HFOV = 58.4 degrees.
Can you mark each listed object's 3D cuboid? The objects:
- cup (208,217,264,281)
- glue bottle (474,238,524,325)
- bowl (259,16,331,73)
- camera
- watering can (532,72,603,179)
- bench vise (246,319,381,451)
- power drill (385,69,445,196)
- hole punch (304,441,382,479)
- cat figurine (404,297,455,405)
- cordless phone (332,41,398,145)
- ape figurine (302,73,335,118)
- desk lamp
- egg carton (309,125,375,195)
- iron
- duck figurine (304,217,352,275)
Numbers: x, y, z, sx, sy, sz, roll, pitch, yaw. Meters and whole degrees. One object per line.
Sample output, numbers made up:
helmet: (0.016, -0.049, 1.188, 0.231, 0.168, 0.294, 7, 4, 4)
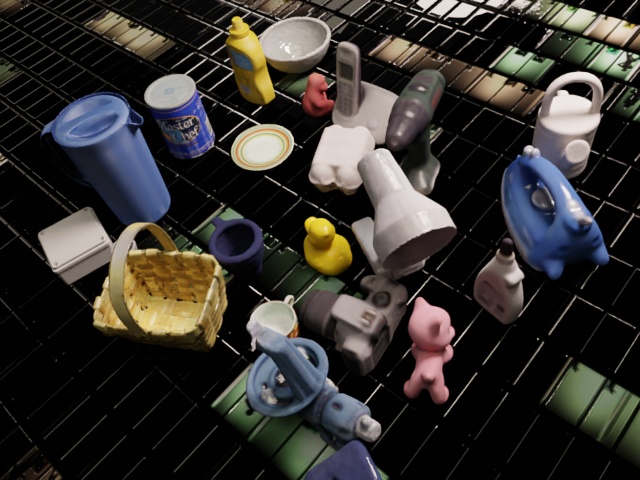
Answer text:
cup: (-0.142, 0.018, 0.978, 0.092, 0.095, 0.117, -36, 56, -17)
glue bottle: (0.264, 0.053, 0.831, 0.037, 0.173, 0.078, -34, 55, -15)
bowl: (-0.053, -0.436, 1.316, 0.167, 0.075, 0.167, -5, 53, 7)
camera: (0.046, 0.109, 0.873, 0.136, 0.101, 0.143, 23, 60, 24)
watering can: (0.425, -0.197, 0.977, 0.101, 0.194, 0.172, -17, 52, -3)
bench vise: (-0.013, 0.180, 0.754, 0.207, 0.220, 0.121, 9, 56, 17)
power drill: (0.166, -0.177, 0.999, 0.075, 0.209, 0.230, 12, 56, 18)
hole punch: (0.036, 0.325, 0.718, 0.101, 0.091, 0.108, -24, 53, -8)
cat figurine: (0.155, 0.151, 0.811, 0.067, 0.118, 0.128, 4, 54, 13)
cordless phone: (0.088, -0.285, 1.108, 0.147, 0.185, 0.094, 26, 62, 26)
ape figurine: (-0.003, -0.307, 1.199, 0.076, 0.092, 0.077, -8, 52, 4)
desk lamp: (0.116, -0.025, 0.890, 0.118, 0.214, 0.202, -22, 53, -7)
egg carton: (0.044, -0.155, 1.091, 0.107, 0.069, 0.150, 7, 55, 15)
iron: (0.364, -0.070, 0.926, 0.118, 0.142, 0.258, -16, 52, -2)
duck figurine: (0.009, 0.003, 0.968, 0.077, 0.086, 0.104, -33, 55, -14)
